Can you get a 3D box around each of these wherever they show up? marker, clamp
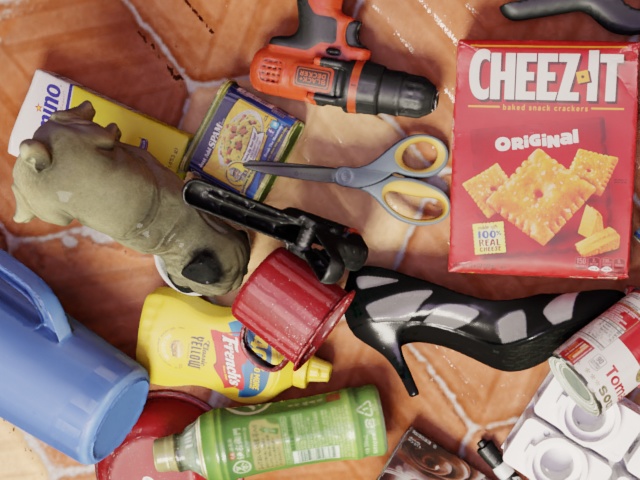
[{"bbox_3d":[0.192,0.242,1.030,0.020,0.020,0.121,-39,86,11],"label":"marker"},{"bbox_3d":[-0.006,0.001,0.953,0.165,0.209,0.036,32,100,31],"label":"clamp"},{"bbox_3d":[0.260,-0.246,0.973,0.171,0.039,0.120,12,100,4],"label":"clamp"}]

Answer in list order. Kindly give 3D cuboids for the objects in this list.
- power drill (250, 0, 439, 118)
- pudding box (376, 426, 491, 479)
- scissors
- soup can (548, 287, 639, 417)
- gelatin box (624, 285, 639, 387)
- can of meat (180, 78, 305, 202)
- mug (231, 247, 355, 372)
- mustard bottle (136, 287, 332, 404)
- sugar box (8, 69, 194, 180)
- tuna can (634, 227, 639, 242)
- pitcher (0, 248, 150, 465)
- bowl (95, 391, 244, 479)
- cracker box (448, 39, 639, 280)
[{"bbox_3d":[0.034,-0.214,1.008,0.184,0.057,0.188,11,96,10],"label":"power drill"},{"bbox_3d":[0.108,0.247,1.012,0.113,0.090,0.039,32,144,8],"label":"pudding box"},{"bbox_3d":[0.037,-0.076,1.014,0.201,0.016,0.096,22,88,-8],"label":"scissors"},{"bbox_3d":[0.260,0.098,0.935,0.102,0.068,0.068,-36,87,-9],"label":"soup can"},{"bbox_3d":[0.309,0.094,0.991,0.073,0.030,0.089,17,96,10],"label":"gelatin box"},{"bbox_3d":[-0.074,-0.092,1.038,0.084,0.057,0.102,29,99,5],"label":"can of meat"},{"bbox_3d":[-0.033,0.069,0.986,0.081,0.093,0.117,37,113,9],"label":"mug"},{"bbox_3d":[-0.082,0.111,1.053,0.192,0.058,0.096,11,103,9],"label":"mustard bottle"},{"bbox_3d":[-0.218,-0.096,1.071,0.176,0.048,0.093,23,98,7],"label":"sugar box"},{"bbox_3d":[0.323,0.013,0.955,0.086,0.086,0.034,44,102,5],"label":"tuna can"},{"bbox_3d":[-0.288,0.106,1.036,0.243,0.149,0.145,29,80,14],"label":"pitcher"},{"bbox_3d":[-0.162,0.237,1.079,0.162,0.055,0.162,1,94,11],"label":"bowl"},{"bbox_3d":[0.203,-0.074,0.979,0.164,0.072,0.214,3,94,10],"label":"cracker box"}]
